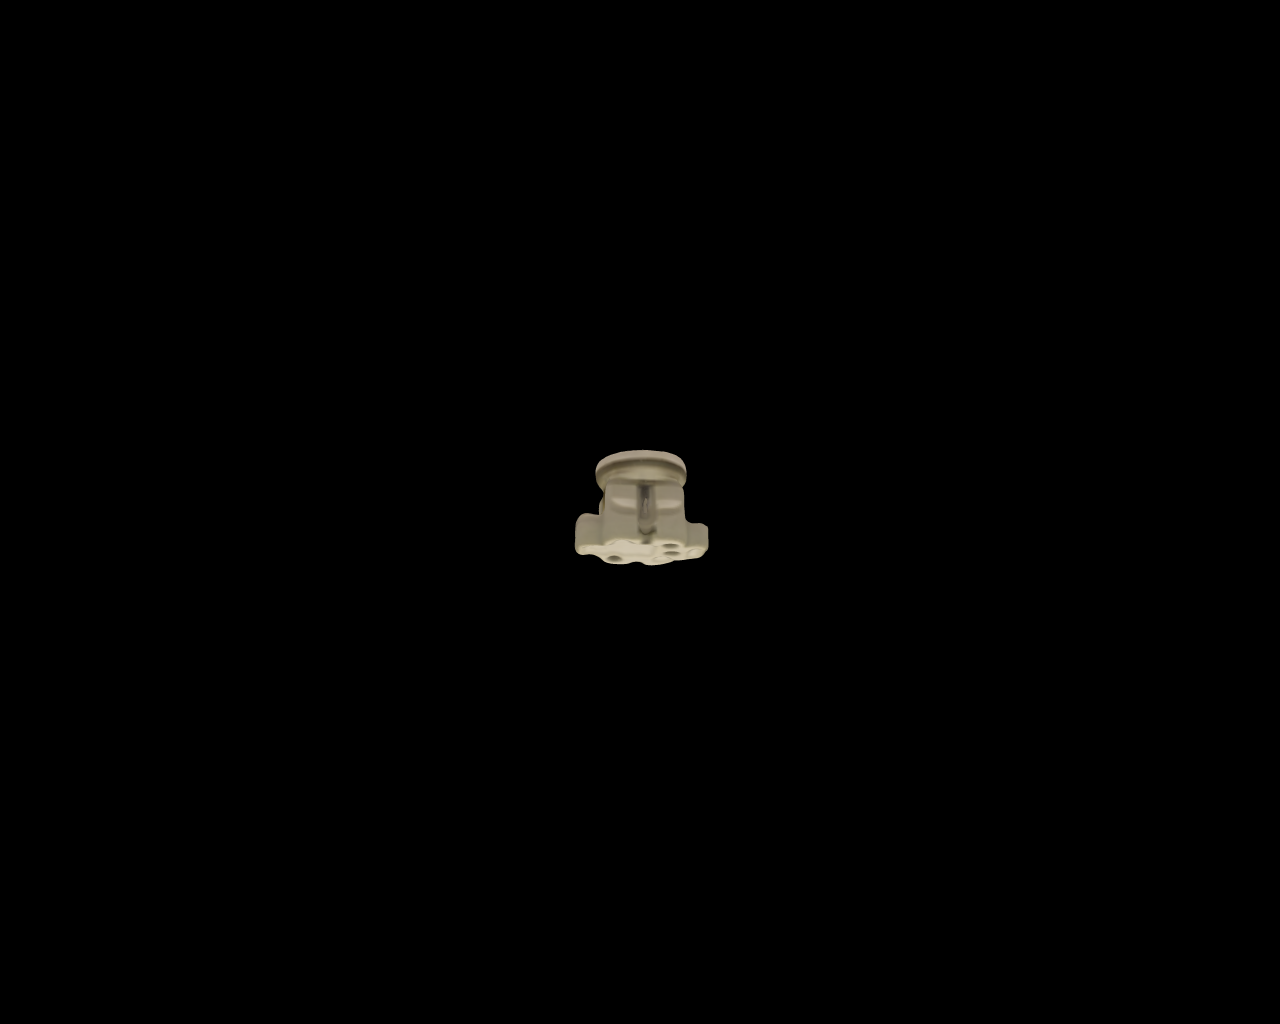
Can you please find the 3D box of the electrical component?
[{"bbox_3d":[0.001,-0.003,0.650,0.078,0.057,0.058,2,-19,-7],"label":"electrical component"}]
